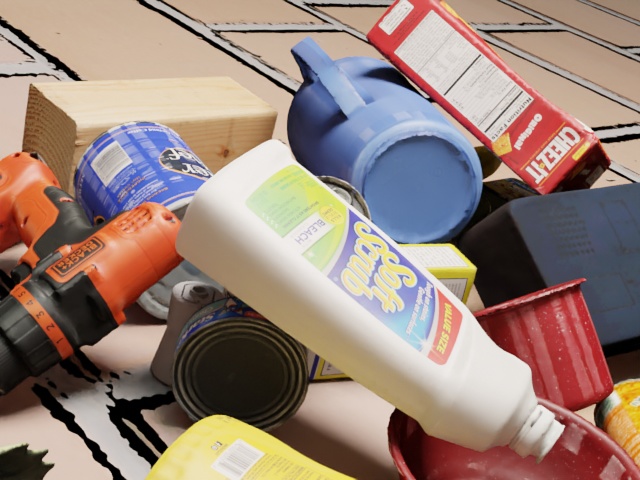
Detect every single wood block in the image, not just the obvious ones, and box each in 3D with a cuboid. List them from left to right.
[{"bbox_3d":[-0.152,-0.087,0.957,0.205,0.091,0.090,-9,34,-40],"label":"wood block"}]

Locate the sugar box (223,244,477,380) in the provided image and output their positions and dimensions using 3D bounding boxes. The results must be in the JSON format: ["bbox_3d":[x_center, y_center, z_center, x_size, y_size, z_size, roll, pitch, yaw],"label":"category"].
[{"bbox_3d":[0.017,0.050,0.755,0.176,0.093,0.048,2,28,-25],"label":"sugar box"}]

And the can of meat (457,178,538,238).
[{"bbox_3d":[0.187,-0.020,1.030,0.102,0.057,0.083,33,29,33],"label":"can of meat"}]

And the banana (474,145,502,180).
[{"bbox_3d":[0.110,-0.087,1.096,0.198,0.037,0.069,12,43,40],"label":"banana"}]

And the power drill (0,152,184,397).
[{"bbox_3d":[-0.200,0.020,0.704,0.184,0.057,0.188,-37,41,-20],"label":"power drill"}]

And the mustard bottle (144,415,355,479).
[{"bbox_3d":[0.004,0.161,0.560,0.192,0.058,0.096,22,23,17],"label":"mustard bottle"}]

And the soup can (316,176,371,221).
[{"bbox_3d":[-0.005,0.001,0.816,0.068,0.102,0.068,4,71,-10],"label":"soup can"}]

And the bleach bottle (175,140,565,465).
[{"bbox_3d":[0.038,0.043,0.645,0.251,0.068,0.102,36,38,12],"label":"bleach bottle"}]

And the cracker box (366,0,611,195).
[{"bbox_3d":[0.157,-0.125,0.957,0.214,0.072,0.164,44,12,15],"label":"cracker box"}]

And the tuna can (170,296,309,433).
[{"bbox_3d":[-0.050,0.079,0.671,0.086,0.086,0.034,11,24,-7],"label":"tuna can"}]

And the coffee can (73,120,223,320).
[{"bbox_3d":[-0.119,-0.017,0.814,0.102,0.103,0.140,-2,29,-30],"label":"coffee can"}]

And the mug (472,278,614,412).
[{"bbox_3d":[0.143,0.083,0.746,0.117,0.081,0.093,-22,-6,36],"label":"mug"}]

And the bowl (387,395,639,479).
[{"bbox_3d":[0.112,0.153,0.636,0.162,0.055,0.162,11,25,-6],"label":"bowl"}]

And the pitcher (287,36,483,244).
[{"bbox_3d":[0.047,-0.084,0.923,0.149,0.145,0.243,8,16,-13],"label":"pitcher"}]
